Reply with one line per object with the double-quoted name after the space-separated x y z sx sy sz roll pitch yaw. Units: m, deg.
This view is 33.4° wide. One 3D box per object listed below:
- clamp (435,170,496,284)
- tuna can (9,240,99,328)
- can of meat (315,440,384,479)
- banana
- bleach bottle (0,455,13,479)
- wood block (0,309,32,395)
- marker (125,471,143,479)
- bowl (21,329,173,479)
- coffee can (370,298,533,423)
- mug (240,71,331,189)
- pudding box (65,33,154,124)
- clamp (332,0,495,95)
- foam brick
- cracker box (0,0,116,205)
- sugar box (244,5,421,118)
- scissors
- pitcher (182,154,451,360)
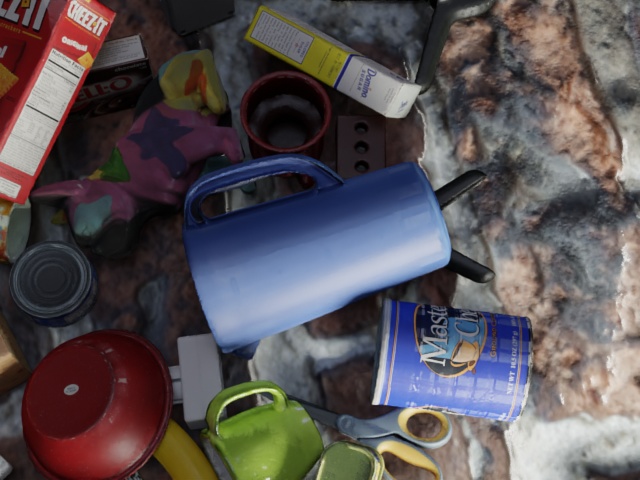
0.099 -0.021 1.105 0.171 0.039 0.120 6 69 2 "clamp"
-0.269 0.044 1.080 0.086 0.034 0.086 0 70 0 "tuna can"
0.021 0.235 0.978 0.057 0.084 0.102 14 80 9 "can of meat"
-0.136 0.219 1.006 0.070 0.037 0.198 -39 71 15 "banana"
-0.375 0.299 0.971 0.102 0.068 0.250 39 72 11 "bleach bottle"
-0.394 0.135 1.016 0.206 0.090 0.091 -29 72 -10 "wood block"
-0.182 0.227 1.022 0.020 0.020 0.121 -32 73 -12 "marker"
-0.222 0.151 1.004 0.162 0.055 0.162 -8 63 16 "bowl"
0.124 0.115 1.022 0.140 0.103 0.103 7 70 1 "coffee can"
-0.031 -0.107 1.112 0.093 0.081 0.117 -22 72 -9 "mug"
-0.233 -0.169 1.129 0.113 0.090 0.039 -17 70 -7 "pudding box"
0.136 -0.265 1.197 0.210 0.036 0.164 -30 76 -8 "clamp"
0.043 -0.088 1.122 0.053 0.051 0.078 0 70 -1 "foam brick"
-0.321 -0.164 1.056 0.164 0.072 0.214 24 88 31 "cracker box"
0.015 -0.187 1.132 0.176 0.093 0.048 33 104 12 "sugar box"
0.043 0.170 1.047 0.202 0.016 0.096 36 72 12 "scissors"
-0.007 0.001 1.024 0.243 0.149 0.145 -19 61 0 "pitcher"
